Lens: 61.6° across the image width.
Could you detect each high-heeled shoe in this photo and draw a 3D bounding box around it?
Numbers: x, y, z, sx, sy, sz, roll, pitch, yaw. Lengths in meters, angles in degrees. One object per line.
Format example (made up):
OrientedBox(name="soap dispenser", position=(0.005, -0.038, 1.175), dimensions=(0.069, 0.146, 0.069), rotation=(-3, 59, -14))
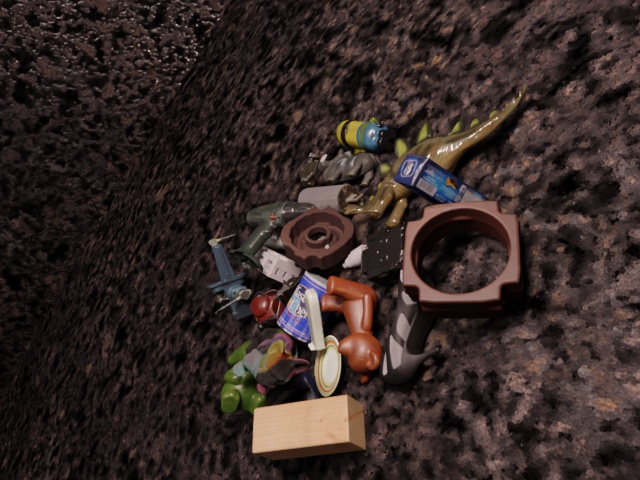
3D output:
OrientedBox(name="high-heeled shoe", position=(0.161, 0.155, 1.061), dimensions=(0.145, 0.086, 0.249), rotation=(-35, 47, 36))

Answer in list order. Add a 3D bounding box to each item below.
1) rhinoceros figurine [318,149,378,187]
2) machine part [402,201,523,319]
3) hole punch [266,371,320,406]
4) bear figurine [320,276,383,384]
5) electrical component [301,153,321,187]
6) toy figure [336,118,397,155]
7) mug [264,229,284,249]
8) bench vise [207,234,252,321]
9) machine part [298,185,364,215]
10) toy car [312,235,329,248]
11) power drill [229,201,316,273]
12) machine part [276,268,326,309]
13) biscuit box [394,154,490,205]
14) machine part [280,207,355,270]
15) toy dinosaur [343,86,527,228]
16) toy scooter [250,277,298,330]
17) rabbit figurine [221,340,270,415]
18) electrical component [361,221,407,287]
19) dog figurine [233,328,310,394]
OrientedBox(name="rhinoceros figurine", position=(0.064, -0.189, 1.408), dimensions=(0.190, 0.073, 0.112), rotation=(1, 70, 51))
OrientedBox(name="machine part", position=(0.255, 0.036, 0.960), dimensions=(0.202, 0.087, 0.201), rotation=(-5, 58, 23))
OrientedBox(name="hole punch", position=(-0.058, 0.361, 1.213), dimensions=(0.142, 0.092, 0.116), rotation=(-53, 6, 19))
OrientedBox(name="bear figurine", position=(0.066, 0.190, 1.127), dimensions=(0.120, 0.132, 0.196), rotation=(109, 169, -56))
OrientedBox(name="electrical component", position=(-0.025, -0.205, 1.553), dimensions=(0.078, 0.045, 0.102), rotation=(13, 78, 52))
OrientedBox(name="toy figure", position=(0.116, -0.271, 1.383), dimensions=(0.082, 0.089, 0.180), rotation=(-57, 33, -5))
OrientedBox(name="mug", position=(-0.114, -0.021, 1.527), dimensions=(0.107, 0.080, 0.109), rotation=(20, 74, 45))
OrientedBox(name="bench vise", position=(-0.262, 0.108, 1.528), dimensions=(0.223, 0.129, 0.240), rotation=(165, 85, -78))
OrientedBox(name="machine part", position=(0.020, -0.102, 1.404), dimensions=(0.243, 0.079, 0.079), rotation=(3, 71, 51))
OrientedBox(name="toy car", position=(-0.019, -0.003, 1.407), dimensions=(0.073, 0.056, 0.202), rotation=(-57, 36, 8))
OrientedBox(name="power drill", position=(-0.135, -0.019, 1.410), dimensions=(0.232, 0.085, 0.207), rotation=(5, 59, 45))
OrientedBox(name="machine part", position=(-0.047, 0.108, 1.321), dimensions=(0.139, 0.084, 0.039), rotation=(-43, 42, -22))
OrientedBox(name="biscuit box", position=(0.235, -0.095, 1.025), dimensions=(0.063, 0.202, 0.059), rotation=(32, 96, 56))
OrientedBox(name="machine part", position=(-0.003, -0.004, 1.300), dimensions=(0.179, 0.056, 0.179), rotation=(-8, 45, 8))
OrientedBox(name="toy dinosaur", position=(0.235, -0.164, 1.160), dimensions=(0.472, 0.105, 0.198), rotation=(-25, 46, 34))
OrientedBox(name="toy scooter", position=(-0.111, 0.182, 1.391), dimensions=(0.184, 0.075, 0.135), rotation=(-27, 49, 33))
OrientedBox(name="rabbit figurine", position=(-0.176, 0.329, 1.343), dimensions=(0.159, 0.121, 0.170), rotation=(-138, 62, -75))
OrientedBox(name="electrical component", position=(0.149, 0.035, 1.174), dimensions=(0.134, 0.058, 0.115), rotation=(-27, 47, 39))
OrientedBox(name="dog figurine", position=(-0.090, 0.257, 1.192), dimensions=(0.191, 0.108, 0.219), rotation=(-52, 8, -37))
